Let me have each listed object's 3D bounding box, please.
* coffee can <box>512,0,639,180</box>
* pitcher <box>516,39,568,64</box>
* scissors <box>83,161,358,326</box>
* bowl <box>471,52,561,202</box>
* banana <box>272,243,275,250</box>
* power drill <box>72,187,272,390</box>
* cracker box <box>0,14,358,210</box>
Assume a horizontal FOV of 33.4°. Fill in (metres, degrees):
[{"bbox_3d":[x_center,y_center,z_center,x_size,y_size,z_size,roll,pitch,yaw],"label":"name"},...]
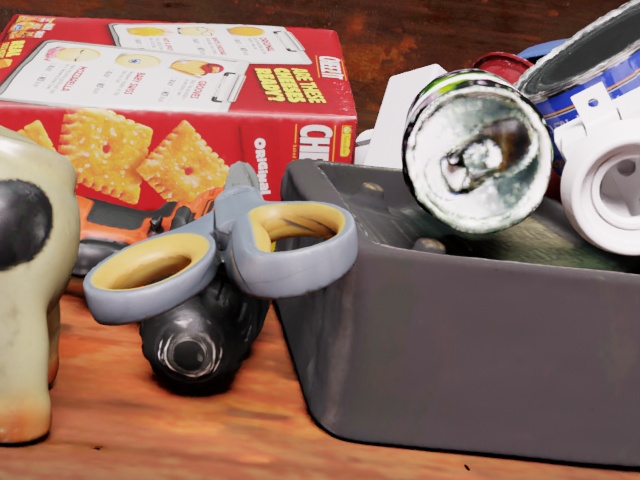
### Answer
[{"bbox_3d":[0.166,-0.035,0.490,0.103,0.140,0.103,-33,11,7],"label":"coffee can"},{"bbox_3d":[0.179,-0.055,0.761,0.144,0.149,0.243,10,4,-25],"label":"pitcher"},{"bbox_3d":[-0.046,-0.005,0.396,0.096,0.016,0.202,-17,15,-15],"label":"scissors"},{"bbox_3d":[0.117,-0.033,0.666,0.055,0.162,0.162,-27,21,-15],"label":"bowl"},{"bbox_3d":[0.006,0.000,0.647,0.197,0.037,0.070,5,-7,-22],"label":"banana"},{"bbox_3d":[-0.112,0.008,0.451,0.187,0.057,0.184,9,13,-2],"label":"power drill"},{"bbox_3d":[-0.092,-0.076,0.641,0.213,0.072,0.164,2,28,-4],"label":"cracker box"}]
